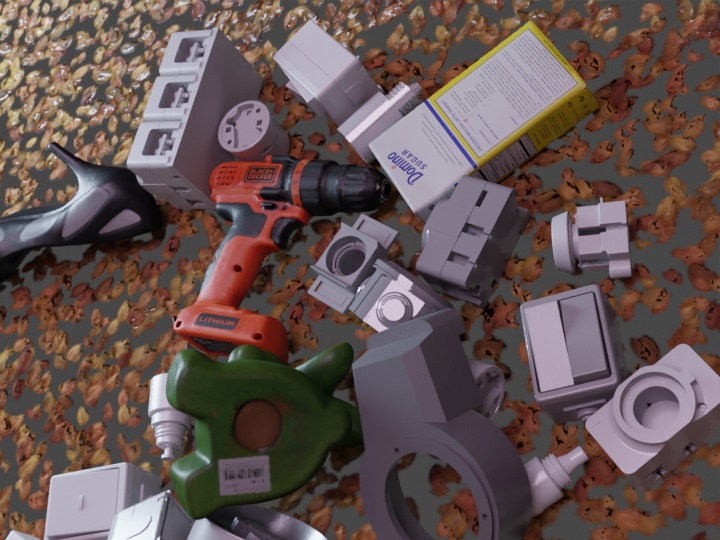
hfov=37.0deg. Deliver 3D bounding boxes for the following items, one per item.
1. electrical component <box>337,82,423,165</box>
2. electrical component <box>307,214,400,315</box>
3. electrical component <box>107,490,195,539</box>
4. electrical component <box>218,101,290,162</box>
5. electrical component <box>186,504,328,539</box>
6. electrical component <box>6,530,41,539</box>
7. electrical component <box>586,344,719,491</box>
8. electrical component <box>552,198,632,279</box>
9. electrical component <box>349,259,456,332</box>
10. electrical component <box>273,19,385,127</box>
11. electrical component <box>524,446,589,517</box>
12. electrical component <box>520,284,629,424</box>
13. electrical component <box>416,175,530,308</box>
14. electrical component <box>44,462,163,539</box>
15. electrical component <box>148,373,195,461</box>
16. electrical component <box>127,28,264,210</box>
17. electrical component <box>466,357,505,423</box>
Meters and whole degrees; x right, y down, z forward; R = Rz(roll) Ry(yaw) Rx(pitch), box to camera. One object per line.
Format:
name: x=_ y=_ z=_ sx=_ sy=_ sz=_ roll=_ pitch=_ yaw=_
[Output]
electrical component: x=0.024 y=-0.137 z=0.963 sx=0.081 sy=0.043 sz=0.043 roll=-42 pitch=54 yaw=2
electrical component: x=0.000 y=0.000 z=0.892 sx=0.042 sy=0.064 sz=0.081 roll=30 pitch=82 yaw=34
electrical component: x=-0.152 y=0.232 z=0.837 sx=0.061 sy=0.096 sz=0.061 roll=-26 pitch=27 yaw=14
electrical component: x=-0.099 y=-0.124 z=1.017 sx=0.055 sy=0.047 sz=0.055 roll=-12 pitch=60 yaw=22
electrical component: x=-0.080 y=0.209 z=0.807 sx=0.099 sy=0.099 sz=0.064 roll=30 pitch=88 yaw=35
electrical component: x=-0.281 y=0.256 z=0.897 sx=0.083 sy=0.076 sz=0.047 roll=24 pitch=78 yaw=34
electrical component: x=0.207 y=0.100 z=0.738 sx=0.089 sy=0.056 sz=0.050 roll=-40 pitch=54 yaw=4
electrical component: x=0.177 y=-0.023 z=0.824 sx=0.055 sy=0.048 sz=0.066 roll=-5 pitch=63 yaw=16
electrical component: x=0.034 y=0.031 z=0.849 sx=0.080 sy=0.080 sz=0.051 roll=36 pitch=90 yaw=36
electrical component: x=-0.036 y=-0.182 z=1.005 sx=0.061 sy=0.062 sz=0.096 roll=-44 pitch=54 yaw=1
electrical component: x=0.134 y=0.147 z=0.765 sx=0.061 sy=0.035 sz=0.035 roll=-36 pitch=54 yaw=4
electrical component: x=0.157 y=0.066 z=0.778 sx=0.062 sy=0.061 sz=0.096 roll=-16 pitch=59 yaw=19
electrical component: x=0.088 y=-0.025 z=0.867 sx=0.056 sy=0.050 sz=0.089 roll=20 pitch=75 yaw=33
electrical component: x=-0.211 y=0.200 z=0.899 sx=0.096 sy=0.061 sz=0.061 roll=-14 pitch=60 yaw=21
electrical component: x=-0.162 y=0.125 z=0.925 sx=0.040 sy=0.040 sz=0.078 roll=-12 pitch=61 yaw=22
electrical component: x=-0.159 y=-0.143 z=1.031 sx=0.062 sy=0.089 sz=0.150 roll=3 pitch=67 yaw=28
electrical component: x=0.075 y=0.092 z=0.813 sx=0.047 sy=0.055 sz=0.055 roll=18 pitch=75 yaw=37
